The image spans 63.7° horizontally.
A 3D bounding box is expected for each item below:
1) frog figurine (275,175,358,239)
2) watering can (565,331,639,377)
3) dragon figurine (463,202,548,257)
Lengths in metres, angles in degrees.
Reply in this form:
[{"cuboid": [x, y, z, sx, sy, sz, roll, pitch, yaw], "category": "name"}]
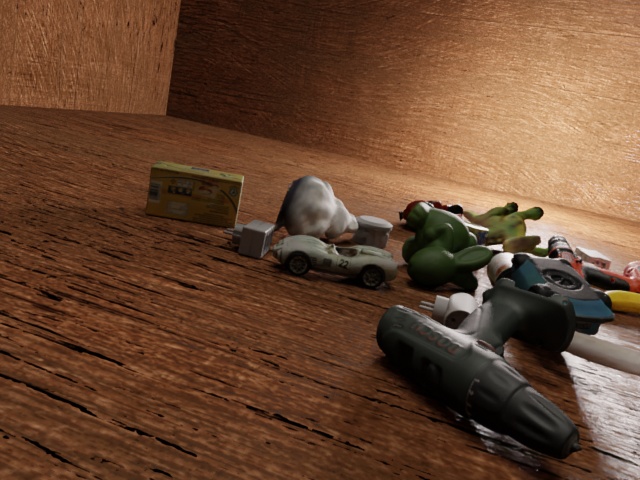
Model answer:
[{"cuboid": [0.003, -0.051, 1.010, 0.159, 0.120, 0.141, 20, 46, -3], "category": "frog figurine"}, {"cuboid": [0.414, 0.164, 0.522, 0.224, 0.103, 0.351, 7, 13, -19], "category": "watering can"}, {"cuboid": [0.400, -0.026, 1.268, 0.243, 0.121, 0.412, -4, 11, -23], "category": "dragon figurine"}]
